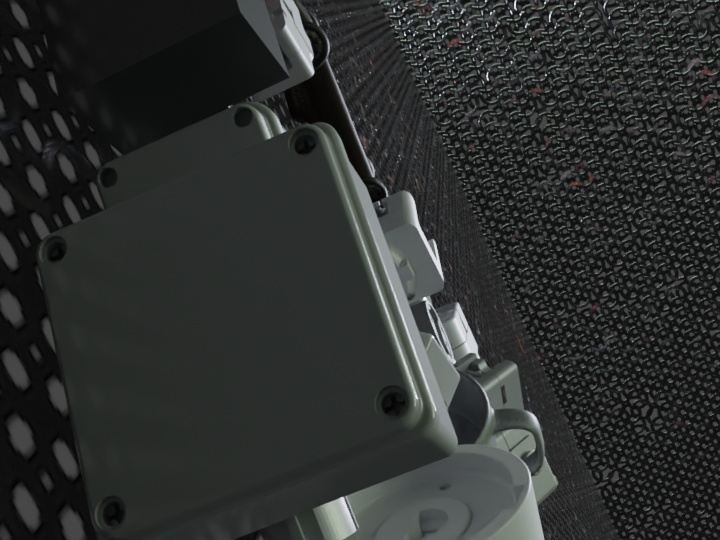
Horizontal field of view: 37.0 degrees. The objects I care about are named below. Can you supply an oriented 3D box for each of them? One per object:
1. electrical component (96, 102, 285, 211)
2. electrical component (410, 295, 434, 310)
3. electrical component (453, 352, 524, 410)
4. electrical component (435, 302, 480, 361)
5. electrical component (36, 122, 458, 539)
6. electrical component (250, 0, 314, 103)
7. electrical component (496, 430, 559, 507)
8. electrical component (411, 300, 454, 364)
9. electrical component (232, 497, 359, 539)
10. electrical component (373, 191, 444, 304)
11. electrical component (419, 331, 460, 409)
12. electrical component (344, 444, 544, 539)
[{"bbox_3d":[-0.049,-0.002,0.434,0.057,0.078,0.113,30,38,-78],"label":"electrical component"},{"bbox_3d":[0.029,0.010,0.904,0.077,0.044,0.079,-102,165,-48],"label":"electrical component"},{"bbox_3d":[0.091,0.119,0.832,0.056,0.050,0.089,-30,117,-40],"label":"electrical component"},{"bbox_3d":[0.075,0.072,0.974,0.095,0.054,0.059,-51,117,-79],"label":"electrical component"},{"bbox_3d":[-0.038,0.024,0.349,0.056,0.109,0.108,51,18,-65],"label":"electrical component"},{"bbox_3d":[-0.069,-0.171,0.785,0.055,0.050,0.089,56,15,-46],"label":"electrical component"},{"bbox_3d":[0.088,0.142,0.756,0.061,0.096,0.061,-30,99,-40],"label":"electrical component"},{"bbox_3d":[0.042,0.058,0.858,0.055,0.047,0.055,-24,90,-80],"label":"electrical component"},{"bbox_3d":[-0.025,0.094,0.433,0.083,0.047,0.075,4,63,-79],"label":"electrical component"},{"bbox_3d":[0.000,0.000,0.648,0.055,0.089,0.050,-94,158,-62],"label":"electrical component"},{"bbox_3d":[-0.005,0.067,0.544,0.075,0.083,0.047,-65,145,-22],"label":"electrical component"},{"bbox_3d":[0.035,0.134,0.494,0.108,0.108,0.060,-79,150,-73],"label":"electrical component"}]
